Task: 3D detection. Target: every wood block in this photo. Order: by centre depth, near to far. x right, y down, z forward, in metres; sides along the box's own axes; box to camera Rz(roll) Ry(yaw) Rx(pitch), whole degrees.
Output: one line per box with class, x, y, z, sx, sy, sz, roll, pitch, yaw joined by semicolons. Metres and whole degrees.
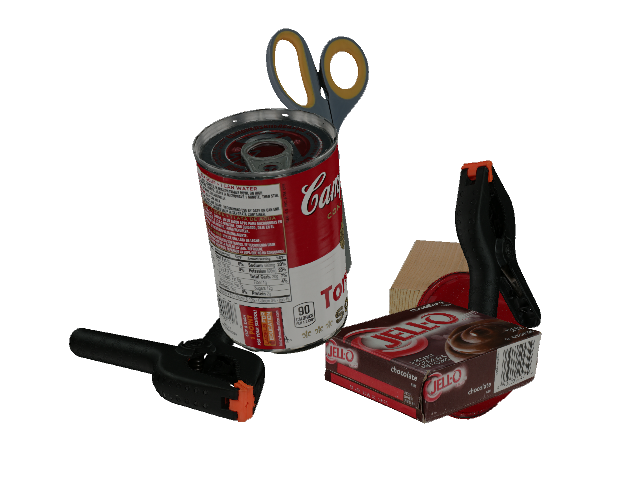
wood block;0.169;0.077;1.627;0.091;0.090;0.205;5;21;14

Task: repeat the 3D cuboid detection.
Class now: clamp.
clamp;-0.101;0.102;0.920;0.164;0.036;0.210;-9;17;-35
clamp;0.147;0.019;0.940;0.039;0.171;0.120;-11;14;31

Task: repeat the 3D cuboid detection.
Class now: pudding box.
pudding box;0.072;0.075;0.688;0.113;0.039;0.090;-9;18;-41

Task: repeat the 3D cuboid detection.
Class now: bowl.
bowl;0.173;0.112;1.146;0.161;0.162;0.055;0;-5;-37

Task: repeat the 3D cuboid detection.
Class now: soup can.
soup can;-0.022;-0.004;0.520;0.068;0.102;0.068;-4;31;2

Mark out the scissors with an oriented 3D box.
scissors;0.018;-0.082;0.867;0.096;0.202;0.016;-23;-2;-25
